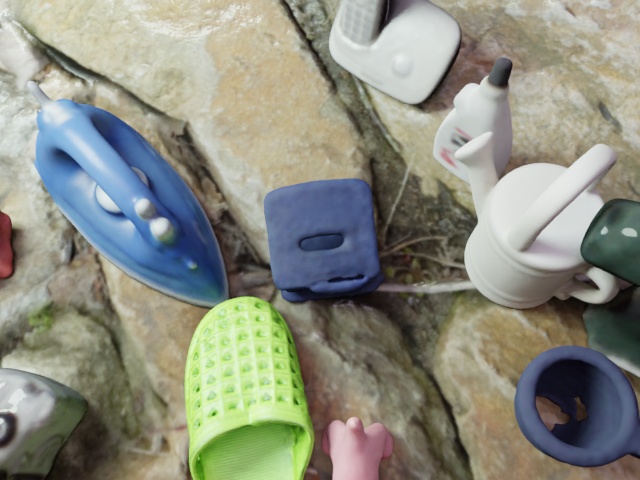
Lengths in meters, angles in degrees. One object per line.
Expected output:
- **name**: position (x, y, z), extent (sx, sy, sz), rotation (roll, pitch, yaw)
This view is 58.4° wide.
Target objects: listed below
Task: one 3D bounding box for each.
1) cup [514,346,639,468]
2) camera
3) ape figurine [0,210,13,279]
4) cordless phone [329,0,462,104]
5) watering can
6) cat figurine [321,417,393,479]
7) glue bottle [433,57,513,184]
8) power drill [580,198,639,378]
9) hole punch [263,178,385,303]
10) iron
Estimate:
- **cup**: position (0.213, 0.149, 0.476), extent (0.117, 0.095, 0.092), rotation (30, 71, 14)
- **camera**: position (-0.305, 0.165, 0.489), extent (0.136, 0.101, 0.143), rotation (27, 71, 13)
- **ape figurine**: position (-0.351, -0.007, 0.569), extent (0.076, 0.092, 0.078), rotation (26, 70, 13)
- **cordless phone**: position (0.081, -0.245, 0.601), extent (0.147, 0.185, 0.094), rotation (33, 72, 16)
- **watering can**: position (0.185, -0.019, 0.495), extent (0.172, 0.194, 0.101), rotation (27, 71, 13)
- **cat figurine**: position (0.029, 0.203, 0.448), extent (0.067, 0.118, 0.128), rotation (-1, 67, 3)
- **glue bottle**: position (0.155, -0.115, 0.549), extent (0.078, 0.173, 0.037), rotation (36, 73, 17)
- **power drill**: position (0.307, 0.057, 0.449), extent (0.229, 0.208, 0.076), rotation (28, 71, 14)
- **hole punch**: position (0.005, 0.002, 0.550), extent (0.108, 0.091, 0.101), rotation (-8, 67, -1)
- **iron**: position (-0.184, -0.043, 0.550), extent (0.119, 0.141, 0.258), rotation (-43, 71, -14)
